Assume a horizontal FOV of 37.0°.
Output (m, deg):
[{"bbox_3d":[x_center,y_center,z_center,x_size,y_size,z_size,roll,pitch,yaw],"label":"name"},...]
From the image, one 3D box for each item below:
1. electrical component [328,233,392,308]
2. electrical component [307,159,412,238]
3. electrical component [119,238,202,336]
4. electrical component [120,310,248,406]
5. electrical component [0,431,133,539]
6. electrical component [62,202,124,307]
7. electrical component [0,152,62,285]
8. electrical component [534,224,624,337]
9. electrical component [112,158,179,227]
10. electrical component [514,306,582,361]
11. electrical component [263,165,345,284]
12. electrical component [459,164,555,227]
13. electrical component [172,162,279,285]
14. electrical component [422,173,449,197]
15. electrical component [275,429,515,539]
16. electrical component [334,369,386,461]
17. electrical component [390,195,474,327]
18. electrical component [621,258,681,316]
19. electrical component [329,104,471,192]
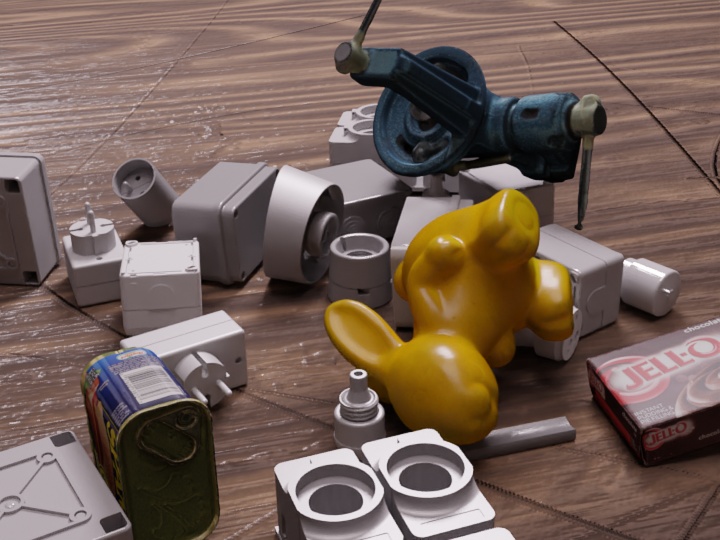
[{"bbox_3d":[0.000,0.000,0.911,0.055,0.047,0.055,-1,28,0],"label":"electrical component"},{"bbox_3d":[-0.008,-0.062,1.030,0.100,0.048,0.100,-14,30,-23],"label":"electrical component"},{"bbox_3d":[-0.162,0.014,0.883,0.062,0.061,0.096,-3,20,-8],"label":"electrical component"},{"bbox_3d":[-0.118,0.075,0.772,0.083,0.047,0.076,-17,31,-27],"label":"electrical component"},{"bbox_3d":[-0.195,0.154,0.613,0.109,0.056,0.109,-16,32,-27],"label":"electrical component"},{"bbox_3d":[-0.229,-0.020,0.925,0.047,0.076,0.065,-11,29,-19],"label":"electrical component"},{"bbox_3d":[-0.329,-0.047,0.947,0.109,0.108,0.056,3,31,8],"label":"electrical component"},{"bbox_3d":[0.164,0.005,0.882,0.061,0.061,0.096,-20,33,-31],"label":"electrical component"},{"bbox_3d":[-0.199,-0.068,1.027,0.043,0.081,0.043,-6,65,12],"label":"electrical component"},{"bbox_3d":[0.137,0.043,0.828,0.055,0.045,0.045,15,32,27],"label":"electrical component"},{"bbox_3d":[-0.055,-0.038,0.935,0.064,0.099,0.099,16,32,18],"label":"electrical component"},{"bbox_3d":[0.135,-0.064,1.020,0.062,0.061,0.096,-12,25,-18],"label":"electrical component"},{"bbox_3d":[-0.115,-0.044,0.968,0.057,0.078,0.113,5,28,18],"label":"electrical component"},{"bbox_3d":[0.071,-0.062,1.012,0.035,0.061,0.035,-1,28,0],"label":"electrical component"},{"bbox_3d":[0.029,0.164,0.581,0.105,0.060,0.186,-10,29,-17],"label":"electrical component"},{"bbox_3d":[0.000,0.094,0.714,0.035,0.061,0.035,-1,28,1],"label":"electrical component"},{"bbox_3d":[0.063,-0.008,0.892,0.057,0.078,0.113,1,27,10],"label":"electrical component"},{"bbox_3d":[0.229,0.009,0.894,0.040,0.040,0.078,-23,35,-36],"label":"electrical component"},{"bbox_3d":[0.067,-0.131,1.139,0.186,0.060,0.105,2,26,8],"label":"electrical component"}]
